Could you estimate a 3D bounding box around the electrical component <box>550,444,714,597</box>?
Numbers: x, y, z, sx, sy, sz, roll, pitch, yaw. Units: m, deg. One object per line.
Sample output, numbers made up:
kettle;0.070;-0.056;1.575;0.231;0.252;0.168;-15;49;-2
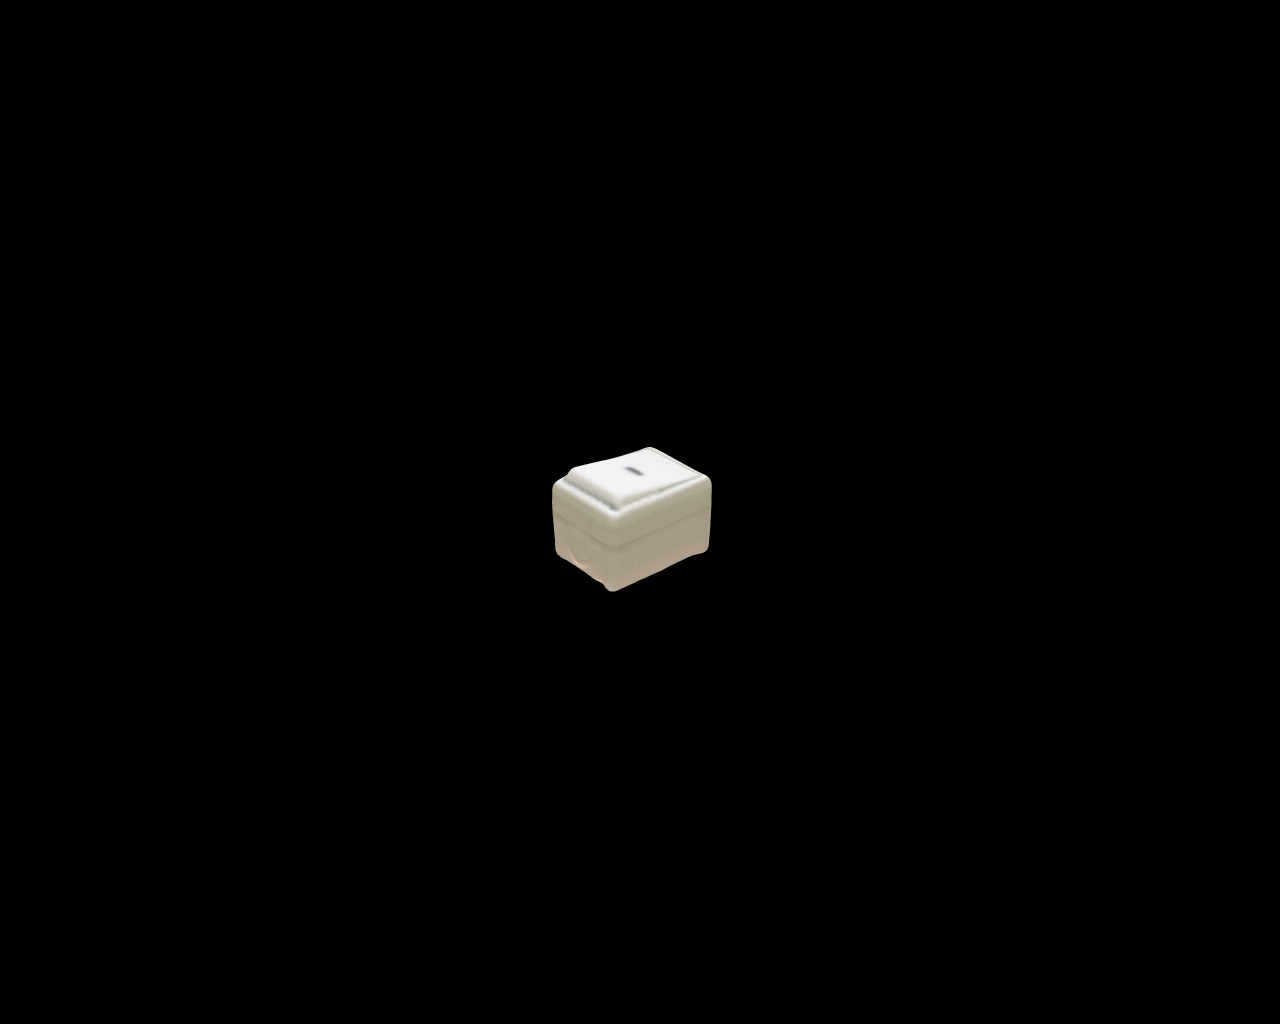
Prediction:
electrical component;0.001;-0.003;0.650;0.096;0.061;0.062;-22;37;-33
